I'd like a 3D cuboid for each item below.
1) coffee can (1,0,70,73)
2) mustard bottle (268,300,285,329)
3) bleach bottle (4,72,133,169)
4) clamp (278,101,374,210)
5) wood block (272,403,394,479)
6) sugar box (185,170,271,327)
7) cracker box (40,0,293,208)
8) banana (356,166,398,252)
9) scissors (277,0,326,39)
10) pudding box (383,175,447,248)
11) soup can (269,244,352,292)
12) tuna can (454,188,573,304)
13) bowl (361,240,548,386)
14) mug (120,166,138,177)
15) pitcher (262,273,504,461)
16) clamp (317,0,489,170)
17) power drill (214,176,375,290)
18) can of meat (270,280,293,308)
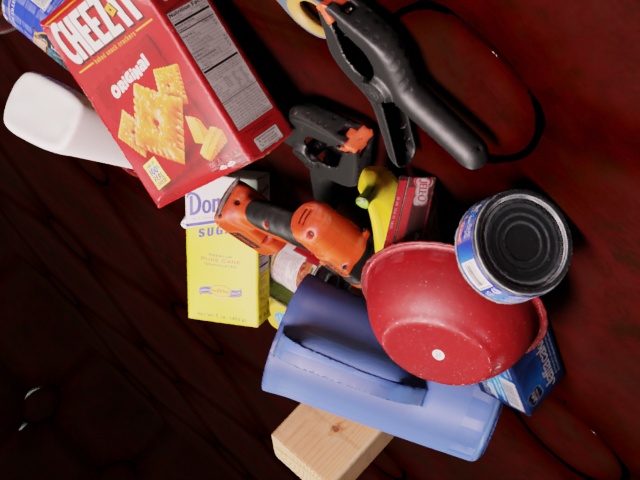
[{"bbox_3d":[-0.253,-0.232,1.137,0.140,0.102,0.103,39,161,18],"label":"coffee can"},{"bbox_3d":[-0.014,0.112,1.419,0.192,0.058,0.096,29,161,39],"label":"mustard bottle"},{"bbox_3d":[-0.220,-0.112,1.169,0.103,0.068,0.250,28,-174,27],"label":"bleach bottle"},{"bbox_3d":[0.000,-0.082,1.021,0.164,0.036,0.210,49,163,-23],"label":"clamp"},{"bbox_3d":[0.049,0.187,1.216,0.091,0.206,0.090,39,160,20],"label":"wood block"},{"bbox_3d":[-0.106,0.007,1.229,0.093,0.048,0.176,5,109,19],"label":"sugar box"},{"bbox_3d":[-0.147,-0.151,0.992,0.164,0.072,0.213,-20,107,48],"label":"cracker box"},{"bbox_3d":[0.059,-0.014,0.993,0.037,0.069,0.197,19,157,23],"label":"banana"},{"bbox_3d":[-0.045,-0.208,0.886,0.202,0.016,0.096,15,145,57],"label":"scissors"},{"bbox_3d":[0.085,0.011,0.947,0.039,0.090,0.113,7,148,15],"label":"pudding box"},{"bbox_3d":[-0.018,0.033,1.248,0.102,0.068,0.068,27,154,44],"label":"soup can"},{"bbox_3d":[0.148,0.004,0.814,0.086,0.086,0.034,46,159,-3],"label":"tuna can"},{"bbox_3d":[0.103,0.073,0.881,0.162,0.055,0.162,16,145,11],"label":"bowl"},{"bbox_3d":[-0.223,-0.135,1.307,0.093,0.081,0.117,46,161,-2],"label":"mug"},{"bbox_3d":[0.068,0.138,1.103,0.243,0.149,0.145,21,138,9],"label":"pitcher"},{"bbox_3d":[0.052,-0.119,0.835,0.171,0.039,0.120,53,155,-12],"label":"clamp"},{"bbox_3d":[-0.007,0.001,1.118,0.188,0.057,0.184,16,163,44],"label":"power drill"},{"bbox_3d":[-0.073,0.040,1.365,0.084,0.057,0.102,29,176,34],"label":"can of meat"}]
